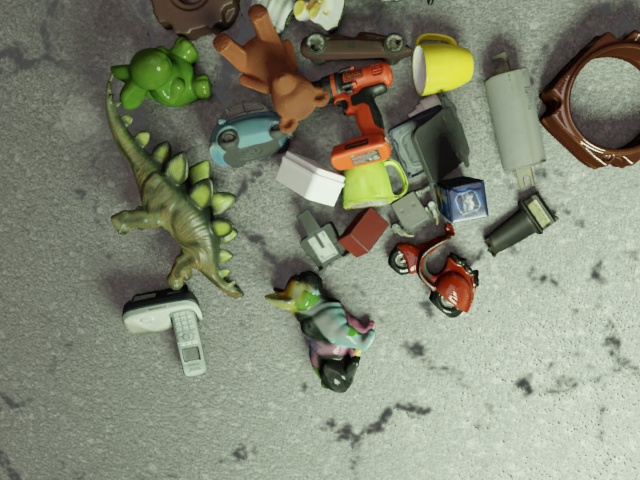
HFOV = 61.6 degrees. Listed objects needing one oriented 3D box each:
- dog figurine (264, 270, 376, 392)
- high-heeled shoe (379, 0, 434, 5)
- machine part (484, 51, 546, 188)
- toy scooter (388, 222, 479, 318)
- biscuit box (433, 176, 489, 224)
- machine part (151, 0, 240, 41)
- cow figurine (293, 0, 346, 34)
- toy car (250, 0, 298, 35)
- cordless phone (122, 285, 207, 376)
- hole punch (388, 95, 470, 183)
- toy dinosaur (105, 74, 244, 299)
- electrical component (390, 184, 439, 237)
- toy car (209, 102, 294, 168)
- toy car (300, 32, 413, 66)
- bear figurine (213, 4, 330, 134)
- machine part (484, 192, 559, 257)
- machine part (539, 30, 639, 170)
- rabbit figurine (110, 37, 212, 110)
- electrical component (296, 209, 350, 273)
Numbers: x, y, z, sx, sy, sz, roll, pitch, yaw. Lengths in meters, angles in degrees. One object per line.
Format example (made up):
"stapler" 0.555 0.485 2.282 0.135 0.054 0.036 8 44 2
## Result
"dog figurine" -0.011 0.168 1.031 0.219 0.108 0.191 26 101 7
"high-heeled shoe" 0.134 -0.485 0.914 0.249 0.086 0.145 -5 122 -27
"machine part" 0.349 -0.213 0.960 0.079 0.079 0.243 -12 95 7
"toy scooter" 0.231 0.047 1.006 0.184 0.075 0.135 42 98 5
"biscuit box" 0.239 -0.073 0.924 0.063 0.203 0.059 -10 97 8
"machine part" -0.237 -0.466 1.004 0.179 0.056 0.179 1 97 5
"cow figurine" 0.021 -0.456 0.965 0.068 0.098 0.167 19 93 36
"toy car" -0.062 -0.477 0.984 0.073 0.056 0.201 27 98 2
"cordless phone" -0.302 0.192 1.069 0.147 0.089 0.184 -11 103 -9
"hole punch" 0.198 -0.175 0.974 0.116 0.092 0.142 -36 112 -20
"toy dinosaur" -0.275 -0.069 0.999 0.198 0.105 0.470 -33 111 10
"electrical component" 0.176 -0.051 1.013 0.102 0.045 0.078 -25 95 8
"toy car" -0.135 -0.206 1.003 0.162 0.109 0.103 -18 77 -1
"toy car" 0.065 -0.347 0.968 0.202 0.089 0.053 1 92 5
"bear figurine" -0.082 -0.294 0.946 0.120 0.131 0.196 -36 60 6
"machine part" 0.368 -0.023 1.001 0.139 0.039 0.084 -39 100 7
"machine part" 0.509 -0.240 0.936 0.201 0.087 0.201 43 98 -1
"rabbit figurine" -0.297 -0.305 0.971 0.159 0.170 0.121 -14 94 7
"electrical component" -0.002 -0.003 1.036 0.075 0.048 0.119 -36 91 8
